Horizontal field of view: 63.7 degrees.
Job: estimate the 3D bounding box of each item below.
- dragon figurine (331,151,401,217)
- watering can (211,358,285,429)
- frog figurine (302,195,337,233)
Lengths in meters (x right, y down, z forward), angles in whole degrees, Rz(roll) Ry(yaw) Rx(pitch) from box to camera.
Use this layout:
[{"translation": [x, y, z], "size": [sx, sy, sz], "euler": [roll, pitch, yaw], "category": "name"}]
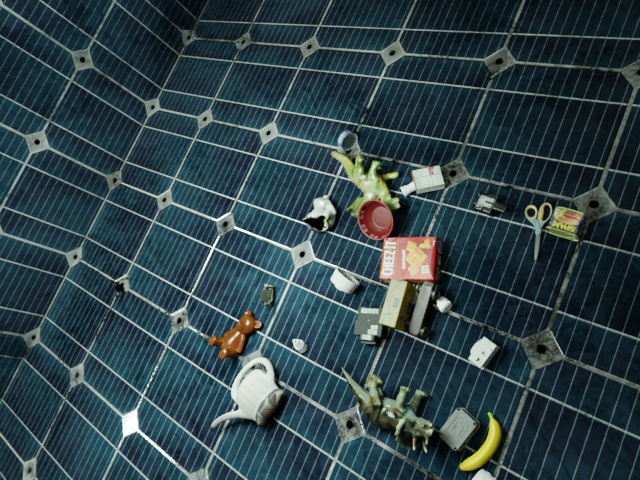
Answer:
[{"translation": [0.171, -0.212, 2.105], "size": [0.413, 0.121, 0.243], "euler": [22, 91, 37], "category": "dragon figurine"}, {"translation": [-0.273, 0.634, 2.004], "size": [0.227, 0.103, 0.348], "euler": [30, 87, 37], "category": "watering can"}, {"translation": [0.007, -0.109, 2.176], "size": [0.136, 0.121, 0.163], "euler": [-32, 20, 27], "category": "frog figurine"}]
